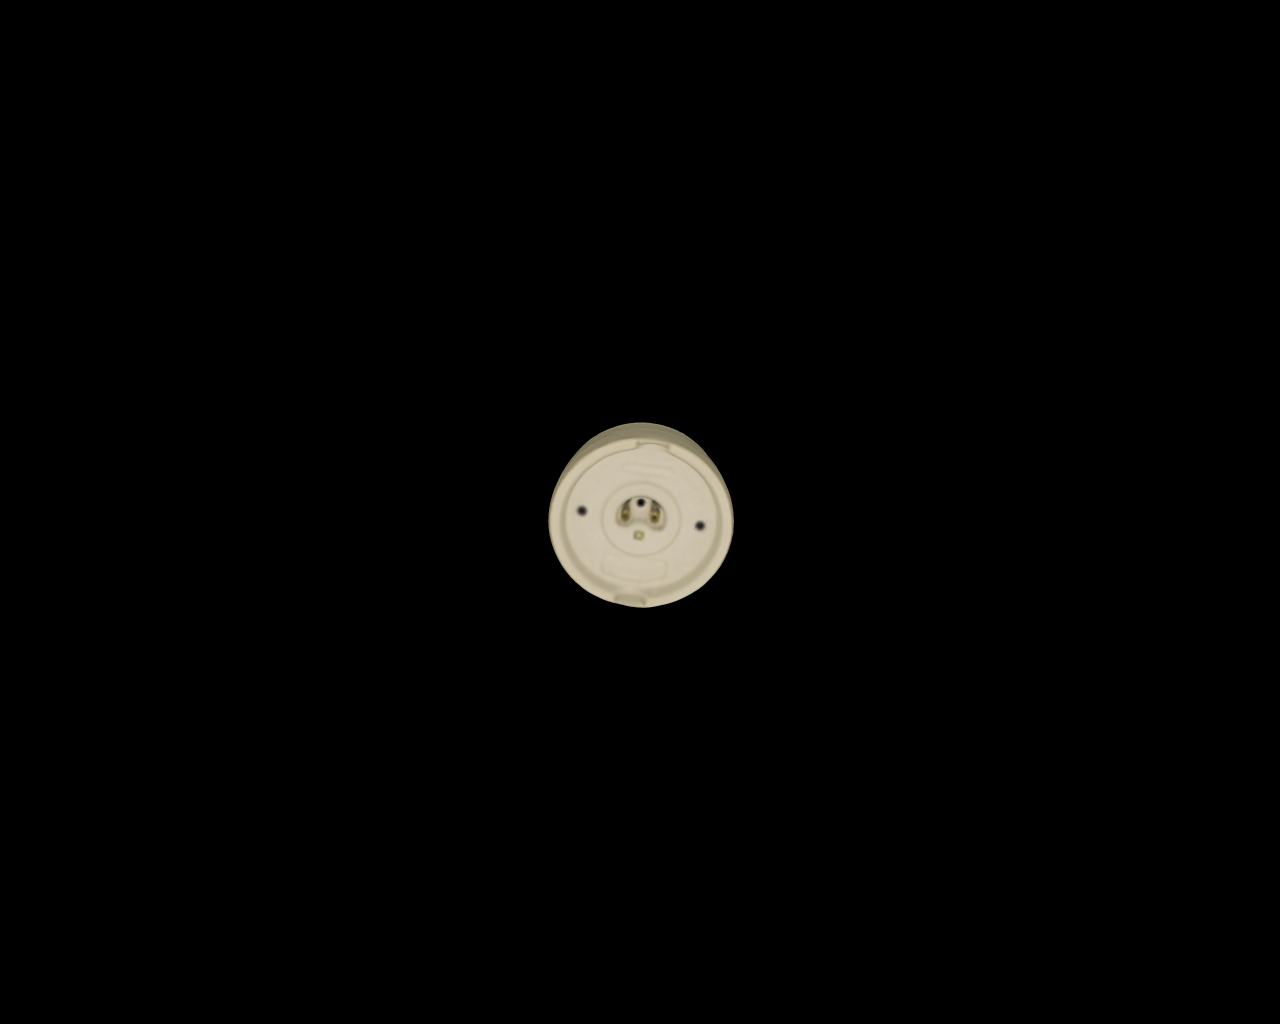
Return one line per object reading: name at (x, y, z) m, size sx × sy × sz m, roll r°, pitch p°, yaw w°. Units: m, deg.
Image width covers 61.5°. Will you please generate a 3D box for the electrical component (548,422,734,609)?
electrical component at (0.001, -0.003, 0.650) m, size 0.108 × 0.108 × 0.060 m, roll 0°, pitch 21°, yaw 0°
